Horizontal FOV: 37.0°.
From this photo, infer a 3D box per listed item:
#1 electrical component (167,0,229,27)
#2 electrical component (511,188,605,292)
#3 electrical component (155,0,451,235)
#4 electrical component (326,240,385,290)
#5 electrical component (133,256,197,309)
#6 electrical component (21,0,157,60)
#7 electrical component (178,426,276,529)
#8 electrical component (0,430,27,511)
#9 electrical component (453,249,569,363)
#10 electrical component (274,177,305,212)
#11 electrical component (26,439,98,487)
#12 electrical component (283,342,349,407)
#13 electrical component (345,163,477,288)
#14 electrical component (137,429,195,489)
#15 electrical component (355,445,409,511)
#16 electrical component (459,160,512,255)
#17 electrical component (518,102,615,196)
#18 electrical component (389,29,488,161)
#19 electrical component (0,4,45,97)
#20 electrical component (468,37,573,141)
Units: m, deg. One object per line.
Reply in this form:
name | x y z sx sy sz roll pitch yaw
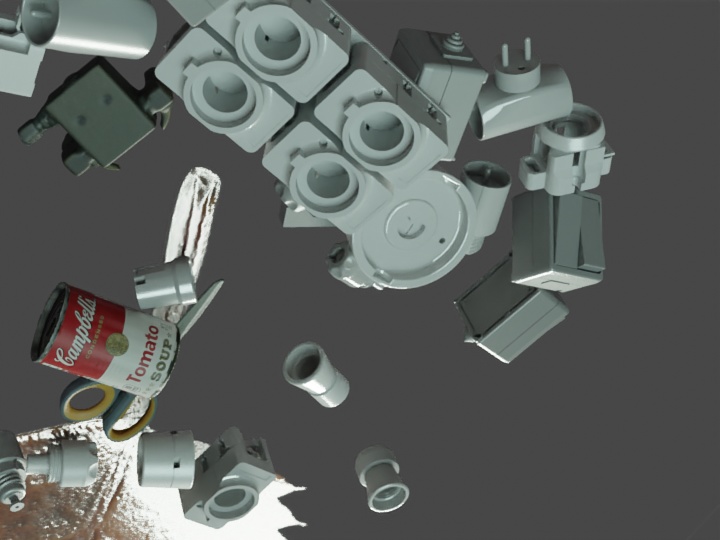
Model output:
electrical component | -0.099 -0.211 0.686 0.076 0.083 0.047 -35 133 11
electrical component | 0.175 -0.035 0.943 0.062 0.096 0.061 11 163 -29
electrical component | -0.038 -0.120 0.757 0.186 0.060 0.105 39 118 -22
electrical component | 0.000 0.000 0.942 0.035 0.035 0.061 -42 134 16
electrical component | -0.160 0.012 0.886 0.046 0.040 0.040 -11 132 -6
electrical component | -0.175 -0.181 0.703 0.077 0.043 0.079 -4 102 -50
electrical component | -0.131 0.208 1.056 0.089 0.055 0.050 -44 131 18
electrical component | -0.313 0.177 0.946 0.040 0.078 0.040 -23 145 -17
electrical component | 0.139 0.040 1.013 0.096 0.061 0.061 -42 131 16
electrical component | -0.037 -0.076 0.862 0.061 0.035 0.035 -38 132 10
electrical component | -0.272 0.176 0.981 0.062 0.043 0.043 3 128 -22
electrical component | -0.038 0.101 1.011 0.044 0.044 0.065 -33 138 8
electrical component | 0.036 -0.046 0.895 0.108 0.060 0.108 -9 122 -15
electrical component | -0.183 0.178 1.011 0.047 0.055 0.055 2 128 -19
electrical component | 0.022 0.217 1.125 0.045 0.055 0.045 -11 132 -13
electrical component | 0.100 -0.050 0.932 0.043 0.043 0.081 -2 130 -20
electrical component | 0.175 -0.104 0.906 0.078 0.058 0.057 -13 135 -11
electrical component | 0.050 -0.140 0.822 0.061 0.061 0.096 2 128 -23
electrical component | -0.245 -0.146 0.714 0.064 0.042 0.081 9 126 -30
electrical component | 0.125 -0.149 0.855 0.077 0.044 0.079 -17 133 -7
